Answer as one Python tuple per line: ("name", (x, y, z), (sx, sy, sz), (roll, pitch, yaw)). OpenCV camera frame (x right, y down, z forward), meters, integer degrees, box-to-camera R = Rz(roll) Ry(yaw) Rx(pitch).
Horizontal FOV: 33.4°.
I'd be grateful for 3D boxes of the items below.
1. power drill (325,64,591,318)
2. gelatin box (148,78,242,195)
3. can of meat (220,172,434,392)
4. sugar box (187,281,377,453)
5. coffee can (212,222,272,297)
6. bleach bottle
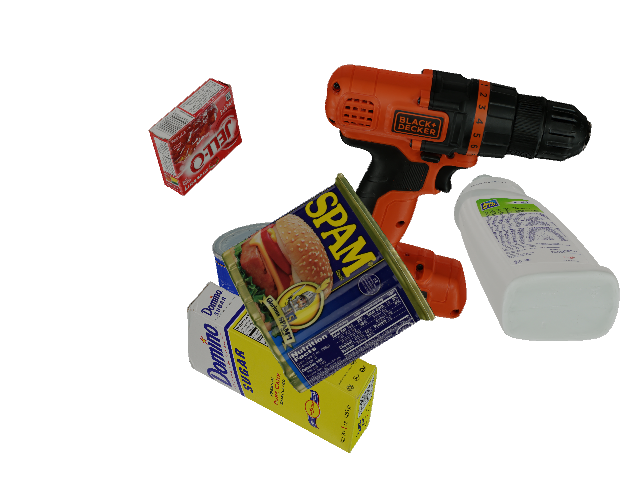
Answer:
("power drill", (0.087, -0.034, 0.780), (0.184, 0.188, 0.057), (11, 34, 4))
("gelatin box", (-0.115, -0.098, 1.003), (0.030, 0.073, 0.089), (29, 58, 27))
("can of meat", (0.001, 0.023, 0.588), (0.084, 0.057, 0.102), (-32, 42, 1))
("sugar box", (-0.037, 0.114, 0.960), (0.176, 0.093, 0.048), (23, 50, 16))
("coffee can", (-0.058, 0.063, 1.171), (0.103, 0.140, 0.103), (-6, 22, 2))
("bleach bottle", (0.185, 0.000, 0.981), (0.102, 0.068, 0.251), (-1, 26, -4))
